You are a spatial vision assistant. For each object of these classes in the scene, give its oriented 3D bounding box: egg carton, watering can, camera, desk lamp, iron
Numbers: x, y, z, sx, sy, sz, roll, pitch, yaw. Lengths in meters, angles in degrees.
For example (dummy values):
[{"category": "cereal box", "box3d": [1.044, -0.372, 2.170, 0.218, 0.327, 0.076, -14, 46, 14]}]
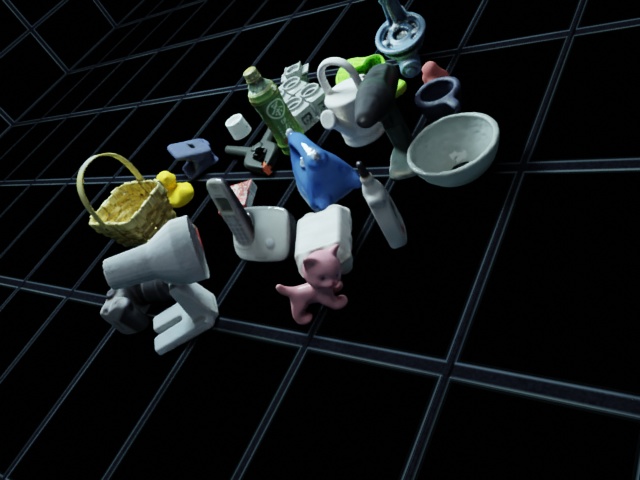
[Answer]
[{"category": "egg carton", "box3d": [0.009, 0.004, 1.034, 0.107, 0.070, 0.150, -19, 41, 18]}, {"category": "watering can", "box3d": [0.060, -0.296, 1.213, 0.100, 0.195, 0.173, -15, 42, 22]}, {"category": "camera", "box3d": [-0.362, 0.104, 1.168, 0.136, 0.101, 0.143, -10, 44, 27]}, {"category": "desk lamp", "box3d": [-0.271, 0.079, 1.038, 0.203, 0.214, 0.117, -31, 38, 4]}, {"category": "iron", "box3d": [-0.021, -0.166, 1.177, 0.118, 0.142, 0.257, -37, 38, -3]}]

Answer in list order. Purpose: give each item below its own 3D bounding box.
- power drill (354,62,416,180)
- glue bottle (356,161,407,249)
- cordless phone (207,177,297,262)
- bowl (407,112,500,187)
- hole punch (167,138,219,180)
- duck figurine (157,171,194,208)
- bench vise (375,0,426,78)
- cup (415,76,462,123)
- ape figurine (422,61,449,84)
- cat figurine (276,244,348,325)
[{"category": "power drill", "box3d": [0.130, -0.219, 1.070, 0.075, 0.209, 0.229, -14, 43, 24]}, {"category": "glue bottle", "box3d": [0.099, -0.066, 0.960, 0.037, 0.174, 0.078, -24, 39, 13]}, {"category": "cordless phone", "box3d": [-0.130, -0.044, 1.090, 0.147, 0.186, 0.094, -2, 49, 34]}, {"category": "bowl", "box3d": [0.245, -0.149, 1.023, 0.167, 0.075, 0.167, -19, 41, 18]}, {"category": "hole punch", "box3d": [-0.335, -0.230, 1.508, 0.101, 0.091, 0.108, -39, 39, -7]}, {"category": "duck figurine", "box3d": [-0.370, -0.134, 1.436, 0.077, 0.086, 0.104, -48, 40, -17]}, {"category": "bench vise", "box3d": [0.170, -0.511, 1.341, 0.121, 0.220, 0.207, -29, 39, 7]}, {"category": "cup", "box3d": [0.248, -0.251, 1.113, 0.091, 0.095, 0.117, -35, 38, -1]}, {"category": "ape figurine", "box3d": [0.244, -0.337, 1.209, 0.078, 0.092, 0.076, -42, 39, -10]}, {"category": "cat figurine", "box3d": [-0.011, 0.066, 0.944, 0.127, 0.118, 0.067, -27, 39, 9]}]
